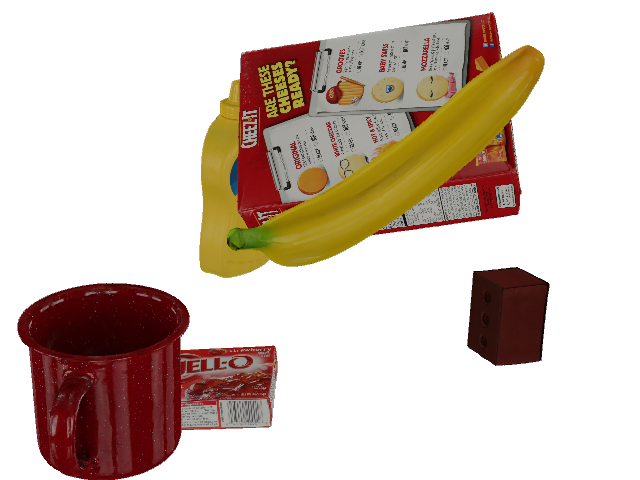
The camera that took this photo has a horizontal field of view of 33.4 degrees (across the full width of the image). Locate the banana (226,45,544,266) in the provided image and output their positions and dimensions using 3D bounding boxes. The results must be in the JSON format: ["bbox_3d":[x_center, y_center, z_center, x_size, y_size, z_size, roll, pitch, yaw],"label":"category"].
[{"bbox_3d":[0.042,-0.037,0.597,0.198,0.037,0.069,-34,-12,-1],"label":"banana"}]

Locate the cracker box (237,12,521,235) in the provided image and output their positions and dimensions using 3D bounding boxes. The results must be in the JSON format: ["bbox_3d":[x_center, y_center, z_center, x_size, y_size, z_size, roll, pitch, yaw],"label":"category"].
[{"bbox_3d":[0.045,-0.087,0.859,0.214,0.164,0.072,-8,-33,10],"label":"cracker box"}]

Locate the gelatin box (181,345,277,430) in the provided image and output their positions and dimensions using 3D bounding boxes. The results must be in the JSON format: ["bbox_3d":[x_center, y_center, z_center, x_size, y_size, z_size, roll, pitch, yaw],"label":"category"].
[{"bbox_3d":[-0.079,0.111,0.809,0.089,0.030,0.073,-2,25,3],"label":"gelatin box"}]

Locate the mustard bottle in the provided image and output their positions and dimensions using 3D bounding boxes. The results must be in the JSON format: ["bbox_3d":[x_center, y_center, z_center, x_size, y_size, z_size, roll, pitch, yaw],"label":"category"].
[{"bbox_3d":[-0.081,-0.065,1.067,0.058,0.192,0.096,16,25,30],"label":"mustard bottle"}]

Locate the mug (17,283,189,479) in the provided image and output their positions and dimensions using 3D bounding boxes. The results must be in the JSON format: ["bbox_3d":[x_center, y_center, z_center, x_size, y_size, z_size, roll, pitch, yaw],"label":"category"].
[{"bbox_3d":[-0.121,0.084,0.588,0.093,0.081,0.117,4,23,5],"label":"mug"}]

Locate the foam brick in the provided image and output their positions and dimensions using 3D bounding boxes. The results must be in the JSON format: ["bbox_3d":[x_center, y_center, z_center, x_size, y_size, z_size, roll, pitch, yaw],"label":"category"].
[{"bbox_3d":[0.172,0.070,0.984,0.051,0.078,0.053,-6,18,-24],"label":"foam brick"}]
